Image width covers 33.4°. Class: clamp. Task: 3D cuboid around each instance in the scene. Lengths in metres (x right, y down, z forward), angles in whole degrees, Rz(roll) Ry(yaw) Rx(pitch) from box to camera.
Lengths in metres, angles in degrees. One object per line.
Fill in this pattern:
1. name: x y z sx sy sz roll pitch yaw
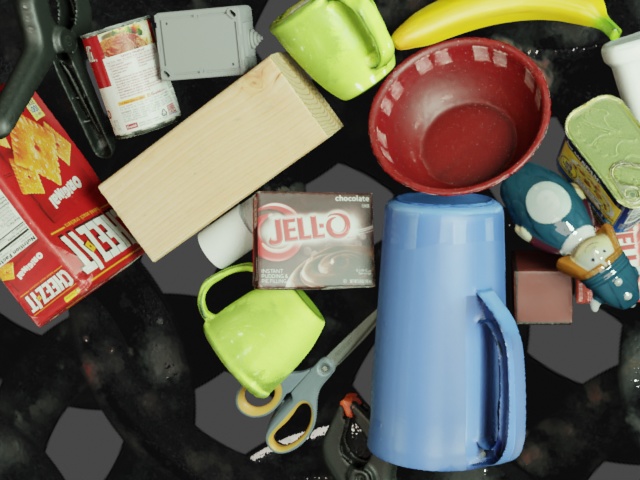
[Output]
1. clamp: -0.244 -0.178 1.006 0.036 0.164 0.210 -3 80 25
2. clamp: 0.055 0.240 1.075 0.120 0.039 0.171 -2 103 11

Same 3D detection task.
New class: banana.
1. banana: 0.162 -0.201 0.939 0.198 0.069 0.037 -1 132 16

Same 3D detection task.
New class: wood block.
1. wood block: -0.092 -0.079 1.002 0.206 0.090 0.091 -35 95 16

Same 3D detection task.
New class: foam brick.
1. foam brick: 0.203 0.043 0.980 0.051 0.078 0.053 -2 103 8

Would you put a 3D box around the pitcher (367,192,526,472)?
1. pitcher: 0.118 0.083 0.976 0.149 0.145 0.243 3 101 13

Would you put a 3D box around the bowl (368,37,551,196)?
1. bowl: 0.127 -0.099 0.950 0.162 0.055 0.162 -8 62 16

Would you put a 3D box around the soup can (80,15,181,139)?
1. soup can: -0.177 -0.154 1.009 0.068 0.068 0.102 -14 104 14

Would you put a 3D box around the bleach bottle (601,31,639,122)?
1. bleach bottle: 0.331 -0.066 0.939 0.103 0.068 0.251 -16 102 14

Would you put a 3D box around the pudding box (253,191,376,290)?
1. pudding box: -0.007 0.001 1.000 0.113 0.039 0.090 0 83 -13

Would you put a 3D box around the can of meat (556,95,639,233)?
1. can of meat: 0.253 -0.062 0.927 0.057 0.084 0.102 -32 73 -6

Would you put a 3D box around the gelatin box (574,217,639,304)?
1. gelatin box: 0.272 0.013 0.984 0.073 0.030 0.089 -2 103 11

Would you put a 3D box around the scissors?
1. scissors: -0.015 0.124 1.074 0.096 0.016 0.202 29 106 3

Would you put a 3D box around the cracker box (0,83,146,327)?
1. cracker box: -0.271 -0.043 1.007 0.072 0.164 0.213 -35 94 18
